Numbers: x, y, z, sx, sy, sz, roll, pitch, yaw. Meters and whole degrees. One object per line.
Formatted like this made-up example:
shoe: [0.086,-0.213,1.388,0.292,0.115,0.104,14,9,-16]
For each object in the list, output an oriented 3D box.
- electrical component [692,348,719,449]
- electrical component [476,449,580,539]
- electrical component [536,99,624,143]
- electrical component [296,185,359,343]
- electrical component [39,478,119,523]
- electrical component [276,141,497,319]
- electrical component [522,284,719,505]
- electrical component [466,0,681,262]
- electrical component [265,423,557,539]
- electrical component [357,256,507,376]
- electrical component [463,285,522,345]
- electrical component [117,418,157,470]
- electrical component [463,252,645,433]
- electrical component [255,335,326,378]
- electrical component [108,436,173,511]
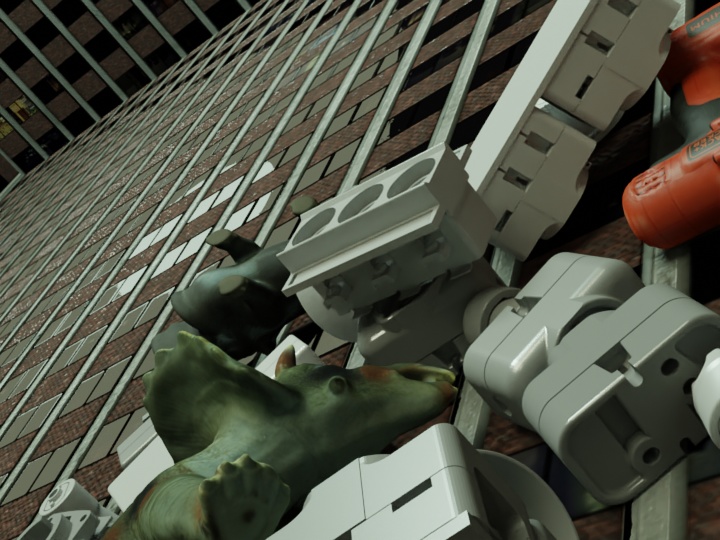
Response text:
electrical component: [0.165,0.061,0.442,0.043,0.043,0.062,-35,22,16]
electrical component: [0.040,0.130,0.448,0.064,0.099,0.099,-32,21,39]
electrical component: [0.156,-0.122,0.815,0.080,0.051,0.080,-35,21,16]
electrical component: [0.000,0.000,0.769,0.060,0.108,0.108,-28,23,46]
electrical component: [-0.206,0.187,0.801,0.044,0.065,0.044,-35,21,15]
electrical component: [0.018,-0.020,0.659,0.121,0.063,0.078,-24,26,38]
electrical component: [0.127,0.055,0.504,0.095,0.053,0.059,-40,20,1]
electrical component: [0.132,-0.105,0.720,0.186,0.060,0.105,-60,7,11]
electrical component: [0.039,0.134,0.360,0.089,0.150,0.061,-36,22,12]
electrical component: [0.047,0.031,0.684,0.095,0.059,0.053,-35,21,16]
electrical component: [0.091,0.033,0.625,0.045,0.045,0.055,-47,21,-15]
electrical component: [-0.145,0.126,0.844,0.083,0.047,0.076,-43,21,-5]
electrical component: [0.110,0.039,0.567,0.095,0.053,0.059,-46,21,-13]
electrical component: [-0.045,0.090,0.743,0.066,0.047,0.077,-44,21,-9]
electrical component: [-0.121,0.148,0.756,0.099,0.048,0.100,-46,21,-14]
